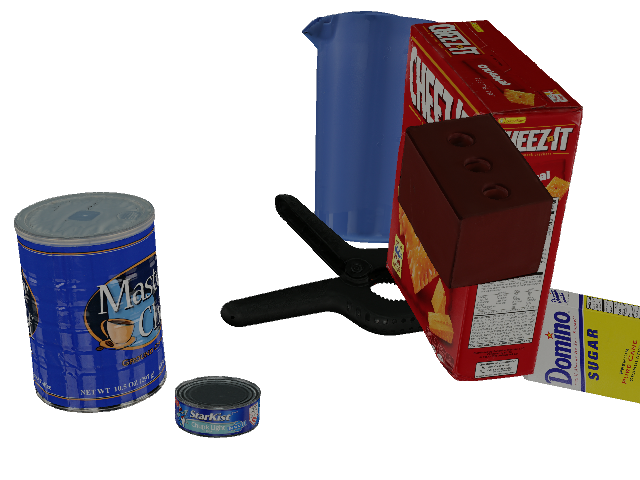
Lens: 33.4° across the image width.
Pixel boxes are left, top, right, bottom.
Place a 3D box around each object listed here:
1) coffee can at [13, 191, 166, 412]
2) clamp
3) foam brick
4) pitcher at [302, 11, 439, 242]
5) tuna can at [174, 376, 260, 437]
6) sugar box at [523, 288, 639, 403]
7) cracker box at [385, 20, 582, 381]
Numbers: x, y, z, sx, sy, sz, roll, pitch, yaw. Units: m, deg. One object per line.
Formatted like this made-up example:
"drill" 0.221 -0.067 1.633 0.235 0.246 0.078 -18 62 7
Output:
"coffee can" -0.173 0.045 0.814 0.103 0.140 0.103 -1 21 0
"clamp" 0.023 0.043 0.960 0.210 0.036 0.164 20 48 13
"foam brick" 0.080 -0.021 0.565 0.053 0.051 0.078 -11 45 -16
"pitcher" 0.065 -0.123 1.159 0.149 0.243 0.144 8 9 25
"tuna can" -0.103 0.166 1.066 0.086 0.034 0.086 2 13 -1
"sugar box" 0.297 0.110 1.066 0.176 0.093 0.048 9 22 8
"cracker box" 0.108 -0.031 0.776 0.072 0.214 0.164 -6 32 -14
